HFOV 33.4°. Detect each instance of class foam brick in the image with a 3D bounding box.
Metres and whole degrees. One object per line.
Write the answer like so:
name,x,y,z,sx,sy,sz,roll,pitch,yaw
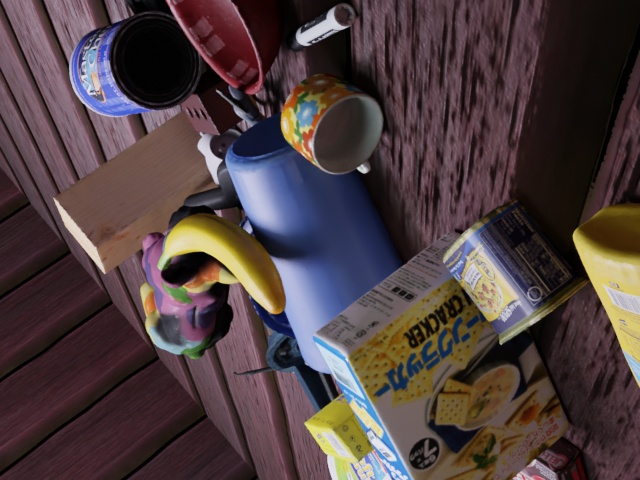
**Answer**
foam brick,-0.115,-0.151,1.162,0.053,0.051,0.078,60,162,-21

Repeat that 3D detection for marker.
marker,-0.002,-0.173,0.875,0.020,0.020,0.121,57,163,-12

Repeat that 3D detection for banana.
banana,-0.092,0.014,1.013,0.198,0.037,0.070,17,113,49

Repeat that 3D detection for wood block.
wood block,-0.216,-0.063,1.339,0.091,0.206,0.090,48,163,16

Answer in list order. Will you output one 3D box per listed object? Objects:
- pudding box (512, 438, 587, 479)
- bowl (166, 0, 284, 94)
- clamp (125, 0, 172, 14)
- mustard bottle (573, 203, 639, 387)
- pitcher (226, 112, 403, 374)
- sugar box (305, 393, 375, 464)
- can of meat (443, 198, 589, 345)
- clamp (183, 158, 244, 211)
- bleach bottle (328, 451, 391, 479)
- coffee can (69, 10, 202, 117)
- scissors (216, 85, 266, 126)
pudding box,0.210,0.217,1.048,0.114,0.039,0.090,34,154,47
bowl,-0.081,-0.211,0.946,0.162,0.055,0.162,47,162,20
clamp,-0.182,-0.271,1.127,0.120,0.039,0.171,44,169,25
mustard bottle,0.230,0.070,0.671,0.096,0.058,0.191,22,145,60
pitcher,-0.007,0.001,1.033,0.243,0.149,0.145,66,170,-27
sugar box,0.076,0.139,1.014,0.048,0.176,0.093,53,163,-7
can of meat,0.144,0.024,0.812,0.084,0.057,0.102,53,163,9
clamp,-0.069,-0.044,1.239,0.164,0.036,0.210,28,152,-4
bleach bottle,0.070,0.224,1.146,0.251,0.068,0.102,109,145,-59
coffee can,-0.202,-0.188,1.155,0.141,0.102,0.103,6,131,60
scissors,-0.081,-0.140,1.047,0.096,0.016,0.201,58,-174,23
